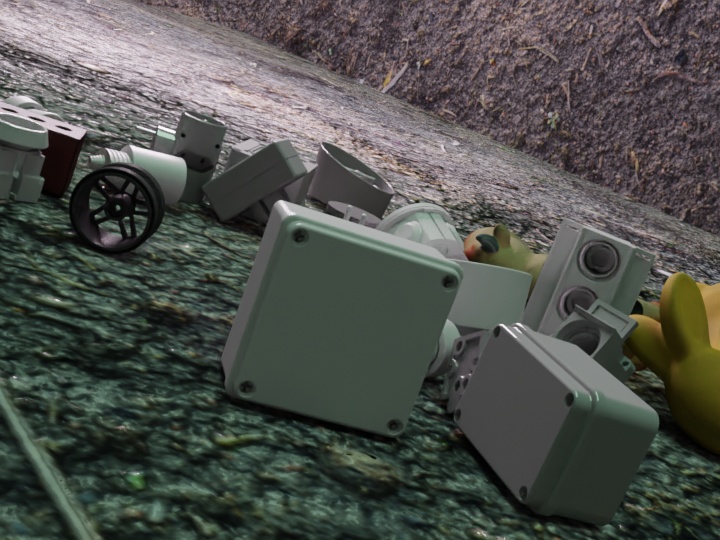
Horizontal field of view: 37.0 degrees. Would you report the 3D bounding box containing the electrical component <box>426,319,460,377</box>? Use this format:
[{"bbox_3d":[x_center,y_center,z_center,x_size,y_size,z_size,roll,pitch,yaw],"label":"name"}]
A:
[{"bbox_3d":[0.038,0.052,0.737,0.045,0.045,0.055,31,16,37],"label":"electrical component"}]

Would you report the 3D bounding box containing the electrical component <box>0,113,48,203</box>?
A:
[{"bbox_3d":[-0.262,-0.085,0.804,0.048,0.055,0.066,31,17,38],"label":"electrical component"}]

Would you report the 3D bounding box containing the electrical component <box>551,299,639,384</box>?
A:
[{"bbox_3d":[0.176,0.068,0.824,0.042,0.081,0.063,37,-8,46],"label":"electrical component"}]

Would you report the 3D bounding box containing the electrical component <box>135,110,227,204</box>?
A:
[{"bbox_3d":[-0.173,-0.110,0.995,0.079,0.077,0.043,17,14,-17],"label":"electrical component"}]

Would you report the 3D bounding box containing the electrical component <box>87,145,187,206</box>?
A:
[{"bbox_3d":[-0.196,-0.085,0.932,0.081,0.043,0.043,11,16,-34],"label":"electrical component"}]

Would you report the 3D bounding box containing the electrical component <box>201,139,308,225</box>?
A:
[{"bbox_3d":[-0.086,-0.066,0.980,0.075,0.083,0.047,59,14,-3],"label":"electrical component"}]

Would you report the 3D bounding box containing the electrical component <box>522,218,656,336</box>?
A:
[{"bbox_3d":[0.183,0.027,0.888,0.079,0.121,0.063,24,11,12],"label":"electrical component"}]

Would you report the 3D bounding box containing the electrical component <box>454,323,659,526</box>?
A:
[{"bbox_3d":[0.111,0.088,0.632,0.057,0.078,0.113,18,13,-24],"label":"electrical component"}]

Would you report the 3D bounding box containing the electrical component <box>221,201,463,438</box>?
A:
[{"bbox_3d":[-0.012,0.028,0.616,0.109,0.108,0.056,17,11,-17],"label":"electrical component"}]

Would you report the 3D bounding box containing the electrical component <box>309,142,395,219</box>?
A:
[{"bbox_3d":[-0.009,-0.099,1.227,0.099,0.064,0.099,20,13,-5],"label":"electrical component"}]

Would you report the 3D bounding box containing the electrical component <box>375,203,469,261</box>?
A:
[{"bbox_3d":[0.051,-0.014,0.931,0.080,0.080,0.051,12,34,-33],"label":"electrical component"}]

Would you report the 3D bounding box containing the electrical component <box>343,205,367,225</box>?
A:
[{"bbox_3d":[-0.014,-0.012,0.847,0.047,0.075,0.083,9,18,-42],"label":"electrical component"}]

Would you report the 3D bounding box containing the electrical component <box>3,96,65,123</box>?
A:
[{"bbox_3d":[-0.291,-0.125,0.947,0.055,0.045,0.045,30,16,37],"label":"electrical component"}]

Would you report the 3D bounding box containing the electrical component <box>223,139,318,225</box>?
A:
[{"bbox_3d":[-0.092,-0.086,1.065,0.078,0.057,0.113,21,13,1],"label":"electrical component"}]

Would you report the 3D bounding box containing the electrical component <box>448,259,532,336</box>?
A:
[{"bbox_3d":[0.077,0.027,0.842,0.108,0.060,0.108,8,-3,0],"label":"electrical component"}]

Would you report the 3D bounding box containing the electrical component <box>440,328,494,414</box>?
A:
[{"bbox_3d":[0.090,0.073,0.714,0.055,0.066,0.048,25,-23,-21],"label":"electrical component"}]
